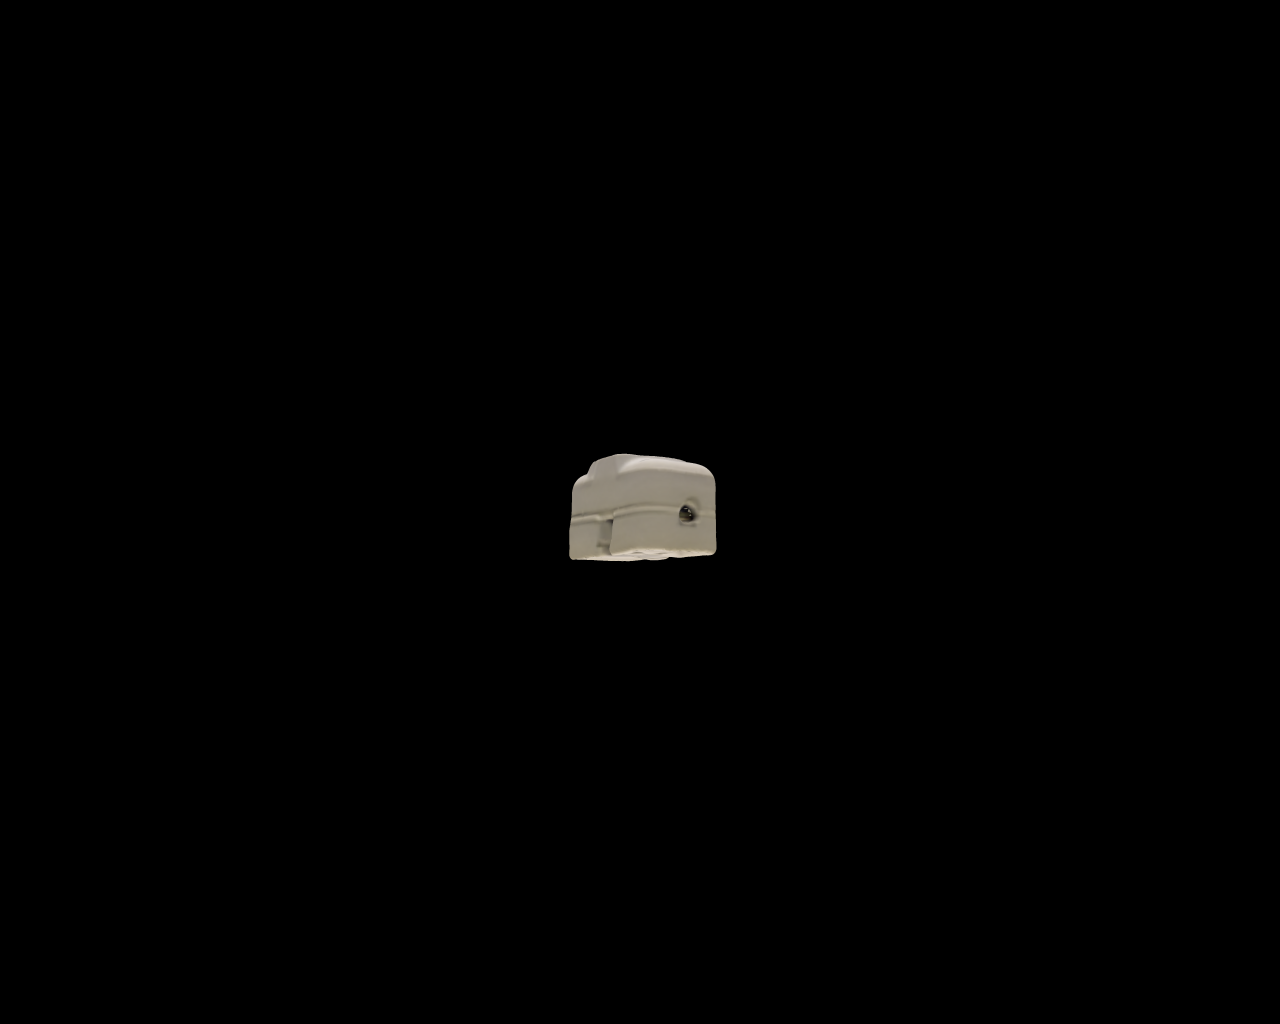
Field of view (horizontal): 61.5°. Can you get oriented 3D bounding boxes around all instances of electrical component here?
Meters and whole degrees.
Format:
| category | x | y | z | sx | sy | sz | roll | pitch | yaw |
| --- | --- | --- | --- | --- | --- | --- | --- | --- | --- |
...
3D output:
| category | x | y | z | sx | sy | sz | roll | pitch | yaw |
| --- | --- | --- | --- | --- | --- | --- | --- | --- | --- |
| electrical component | 0.001 | -0.003 | 0.650 | 0.054 | 0.059 | 0.095 | 5 | -8 | -35 |
